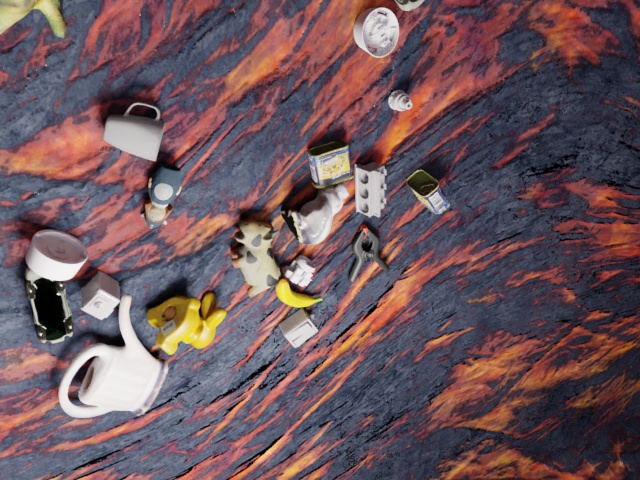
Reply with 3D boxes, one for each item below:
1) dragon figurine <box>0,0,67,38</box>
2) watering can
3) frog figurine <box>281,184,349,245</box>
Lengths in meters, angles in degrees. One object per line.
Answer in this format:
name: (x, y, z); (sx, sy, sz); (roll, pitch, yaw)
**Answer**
dragon figurine: (-0.515, -0.454, 0.800); (0.243, 0.124, 0.405); (5, 105, -18)
watering can: (-0.461, 0.294, 1.218); (0.222, 0.106, 0.345); (28, 103, -35)
frog figurine: (0.004, -0.062, 1.231); (0.160, 0.135, 0.123); (-25, 80, -16)
